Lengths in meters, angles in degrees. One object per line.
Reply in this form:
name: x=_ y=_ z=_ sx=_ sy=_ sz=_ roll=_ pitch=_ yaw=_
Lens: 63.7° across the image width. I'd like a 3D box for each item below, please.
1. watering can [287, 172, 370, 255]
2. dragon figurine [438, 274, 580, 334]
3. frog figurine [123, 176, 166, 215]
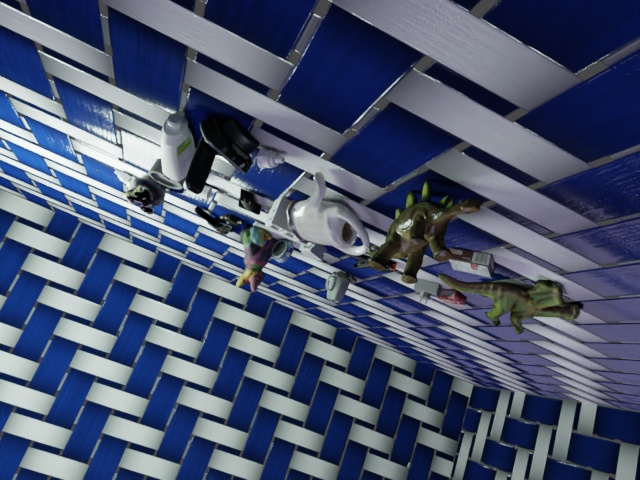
watering can: x=0.004 y=-0.069 z=1.371 sx=0.225 sy=0.106 sz=0.341 roll=7 pitch=148 yaw=37
dragon figurine: x=0.562 y=0.151 z=1.450 sx=0.408 sy=0.125 sz=0.238 roll=24 pitch=146 yaw=-19
frog figurine: x=-0.614 y=-0.175 z=1.820 sx=0.137 sy=0.121 sz=0.162 roll=17 pitch=-160 yaw=-15
